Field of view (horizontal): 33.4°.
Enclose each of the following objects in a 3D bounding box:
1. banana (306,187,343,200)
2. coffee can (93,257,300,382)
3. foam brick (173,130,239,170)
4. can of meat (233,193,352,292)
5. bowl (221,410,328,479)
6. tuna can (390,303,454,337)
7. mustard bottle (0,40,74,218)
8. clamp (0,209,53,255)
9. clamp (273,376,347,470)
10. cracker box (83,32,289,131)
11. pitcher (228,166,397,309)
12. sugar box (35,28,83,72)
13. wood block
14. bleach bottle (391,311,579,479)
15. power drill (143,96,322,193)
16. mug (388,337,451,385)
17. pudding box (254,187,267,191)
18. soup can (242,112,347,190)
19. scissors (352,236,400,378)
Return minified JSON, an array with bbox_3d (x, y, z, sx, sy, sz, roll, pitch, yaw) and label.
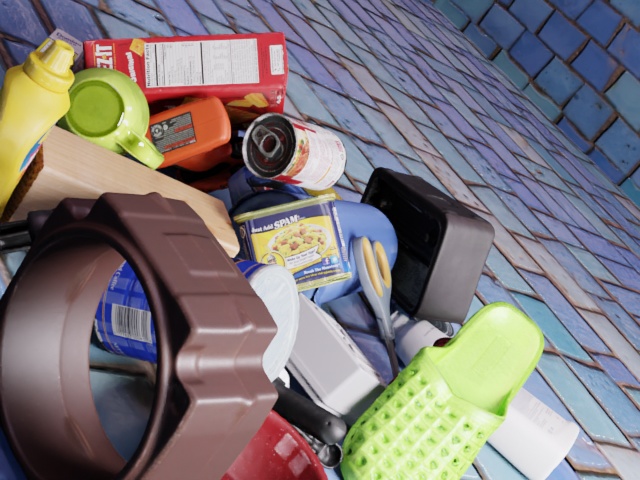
[{"bbox_3d":[-0.007,-0.075,1.502,0.198,0.037,0.069,49,6,25],"label":"banana"},{"bbox_3d":[-0.102,0.060,0.888,0.140,0.103,0.102,10,8,27],"label":"coffee can"},{"bbox_3d":[-0.142,-0.117,1.310,0.053,0.078,0.051,32,23,-16],"label":"foam brick"},{"bbox_3d":[-0.025,0.008,1.042,0.057,0.102,0.084,97,-21,-84],"label":"can of meat"},{"bbox_3d":[-0.070,0.185,0.827,0.162,0.055,0.162,32,22,-15],"label":"bowl"},{"bbox_3d":[0.126,0.105,1.335,0.086,0.034,0.086,32,21,-14],"label":"tuna can"},{"bbox_3d":[-0.261,-0.087,0.897,0.058,0.192,0.096,31,22,-16],"label":"mustard bottle"},{"bbox_3d":[-0.215,-0.008,0.879,0.209,0.165,0.036,-11,93,-59],"label":"clamp"},{"bbox_3d":[-0.043,0.144,0.950,0.172,0.039,0.120,34,-25,22],"label":"clamp"},{"bbox_3d":[-0.145,-0.168,1.187,0.213,0.072,0.164,-4,-9,-5],"label":"cracker box"},{"bbox_3d":[-0.008,0.001,1.206,0.145,0.149,0.242,13,7,24],"label":"pitcher"},{"bbox_3d":[-0.299,-0.155,1.117,0.048,0.093,0.176,30,21,-15],"label":"sugar box"},{"bbox_3d":[-0.192,-0.020,1.012,0.205,0.091,0.090,24,25,-31],"label":"wood block"},{"bbox_3d":[0.180,0.171,1.247,0.251,0.068,0.102,40,20,13],"label":"bleach bottle"},{"bbox_3d":[-0.101,-0.103,1.176,0.187,0.185,0.057,25,48,-69],"label":"power drill"},{"bbox_3d":[0.126,0.171,1.116,0.081,0.117,0.093,-32,33,-29],"label":"mug"},{"bbox_3d":[-0.065,-0.064,1.376,0.089,0.039,0.113,20,27,-38],"label":"pudding box"},{"bbox_3d":[-0.025,-0.091,1.118,0.068,0.069,0.102,48,20,26],"label":"soup can"},{"bbox_3d":[0.075,0.086,1.165,0.096,0.016,0.202,-50,124,-66],"label":"scissors"}]
